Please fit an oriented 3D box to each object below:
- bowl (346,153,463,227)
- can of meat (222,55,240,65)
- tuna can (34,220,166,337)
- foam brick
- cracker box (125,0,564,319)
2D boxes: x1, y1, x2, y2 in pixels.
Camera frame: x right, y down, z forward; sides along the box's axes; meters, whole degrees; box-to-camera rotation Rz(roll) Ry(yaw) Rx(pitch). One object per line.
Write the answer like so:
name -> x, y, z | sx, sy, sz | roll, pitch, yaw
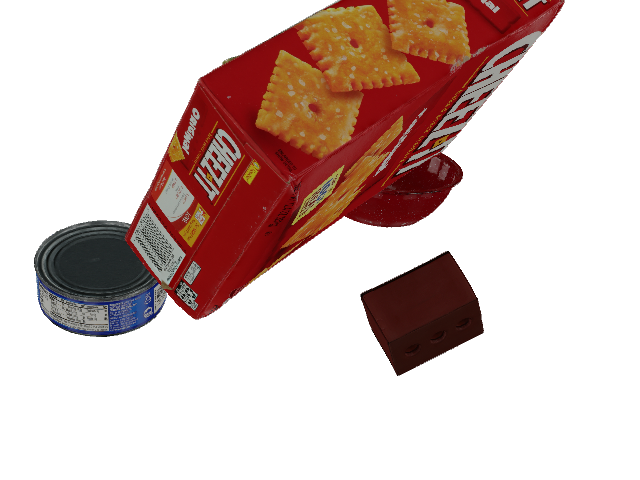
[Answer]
bowl -> 0.064, -0.056, 1.103 | 0.162, 0.055, 0.162 | 5, 24, -3
can of meat -> -0.024, -0.116, 0.875 | 0.102, 0.084, 0.057 | -9, 4, 32
tuna can -> -0.143, 0.025, 0.702 | 0.086, 0.034, 0.086 | 4, 35, -3
foam brick -> 0.078, 0.056, 0.814 | 0.078, 0.051, 0.053 | -27, -39, -5
cracker box -> 0.012, -0.061, 0.572 | 0.213, 0.072, 0.164 | -35, -9, -33
